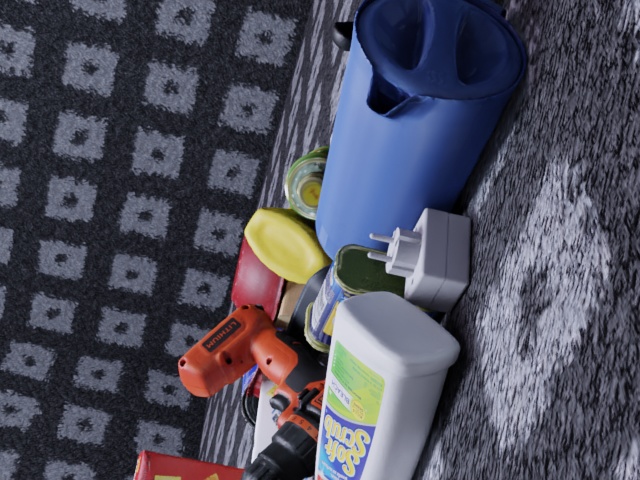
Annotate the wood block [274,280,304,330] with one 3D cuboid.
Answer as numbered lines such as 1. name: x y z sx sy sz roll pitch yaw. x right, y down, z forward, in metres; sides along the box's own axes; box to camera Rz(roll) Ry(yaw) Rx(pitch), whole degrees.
1. wood block: 0.009 0.009 1.307 0.090 0.090 0.206 122 159 -73

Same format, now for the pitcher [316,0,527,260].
1. pitcher: 0.076 -0.084 0.887 0.243 0.149 0.145 107 157 -50

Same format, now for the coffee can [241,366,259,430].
1. coffee can: -0.053 0.183 1.430 0.140 0.102 0.103 -94 18 -66

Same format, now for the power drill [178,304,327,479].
1. power drill: -0.046 0.146 0.985 0.184 0.188 0.057 -39 -45 -26

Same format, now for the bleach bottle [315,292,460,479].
1. bleach bottle: 0.041 0.172 0.860 0.103 0.067 0.251 39 129 45

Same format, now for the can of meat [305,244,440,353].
1. can of meat: 0.047 0.056 0.901 0.084 0.102 0.057 113 166 -45

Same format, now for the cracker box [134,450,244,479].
1. cracker box: -0.105 0.326 1.141 0.072 0.213 0.164 129 153 -71

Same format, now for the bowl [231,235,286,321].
1. bowl: -0.073 0.034 1.312 0.162 0.055 0.162 -168 91 -85

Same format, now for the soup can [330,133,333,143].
1. soup can: 0.054 -0.135 1.303 0.102 0.068 0.068 117 164 -66

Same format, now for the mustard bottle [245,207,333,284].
1. mustard bottle: -0.008 0.002 1.168 0.058 0.096 0.191 -57 -13 13

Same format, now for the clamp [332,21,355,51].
1. clamp: 0.086 -0.181 0.939 0.036 0.164 0.210 53 173 20

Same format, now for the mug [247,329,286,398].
1. mug: -0.033 0.175 1.293 0.093 0.081 0.117 -55 -12 -40
